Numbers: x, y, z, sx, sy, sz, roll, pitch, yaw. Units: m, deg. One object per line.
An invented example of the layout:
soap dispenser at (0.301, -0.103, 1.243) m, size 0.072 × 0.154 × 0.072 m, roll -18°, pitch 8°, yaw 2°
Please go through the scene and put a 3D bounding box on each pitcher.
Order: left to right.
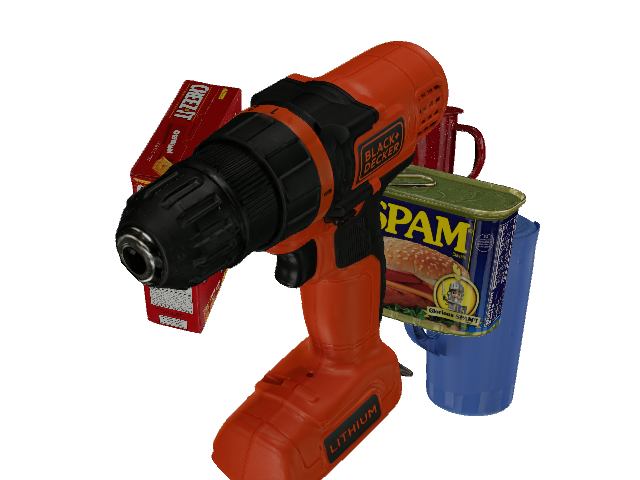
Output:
pitcher at (0.179, 0.086, 1.288) m, size 0.149 × 0.243 × 0.145 m, roll 6°, pitch 19°, yaw 13°

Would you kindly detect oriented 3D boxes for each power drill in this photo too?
power drill at (-0.011, 0.023, 0.462) m, size 0.057 × 0.188 × 0.184 m, roll 26°, pitch 41°, yaw 29°

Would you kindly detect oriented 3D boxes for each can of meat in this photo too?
can of meat at (0.067, 0.005, 0.654) m, size 0.102 × 0.084 × 0.057 m, roll 16°, pitch 23°, yaw 27°

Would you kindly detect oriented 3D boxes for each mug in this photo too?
mug at (0.093, -0.080, 0.971) m, size 0.117 × 0.081 × 0.093 m, roll 7°, pitch 13°, yaw 21°

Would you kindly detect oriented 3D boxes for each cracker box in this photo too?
cracker box at (-0.137, -0.035, 1.129) m, size 0.072 × 0.214 × 0.164 m, roll 11°, pitch 45°, yaw 9°
